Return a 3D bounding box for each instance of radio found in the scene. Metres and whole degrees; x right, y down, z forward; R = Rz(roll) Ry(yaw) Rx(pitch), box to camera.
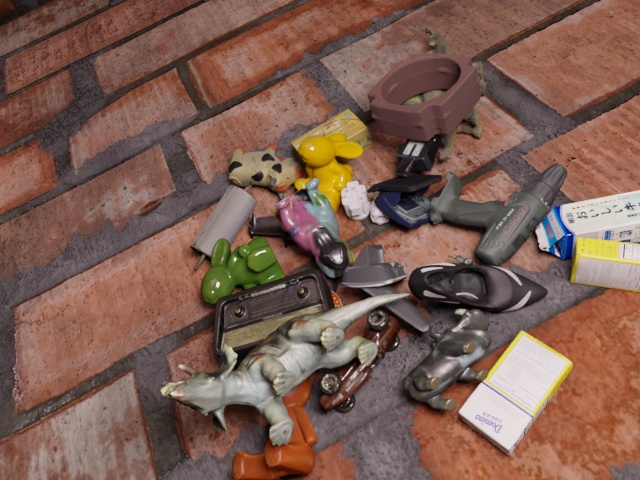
[{"bbox_3d":[-0.084,0.147,1.014,0.230,0.073,0.131,-17,50,9],"label":"radio"}]

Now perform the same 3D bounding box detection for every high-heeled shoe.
[{"bbox_3d":[0.273,0.074,0.907,0.249,0.145,0.086,-1,77,5],"label":"high-heeled shoe"}]

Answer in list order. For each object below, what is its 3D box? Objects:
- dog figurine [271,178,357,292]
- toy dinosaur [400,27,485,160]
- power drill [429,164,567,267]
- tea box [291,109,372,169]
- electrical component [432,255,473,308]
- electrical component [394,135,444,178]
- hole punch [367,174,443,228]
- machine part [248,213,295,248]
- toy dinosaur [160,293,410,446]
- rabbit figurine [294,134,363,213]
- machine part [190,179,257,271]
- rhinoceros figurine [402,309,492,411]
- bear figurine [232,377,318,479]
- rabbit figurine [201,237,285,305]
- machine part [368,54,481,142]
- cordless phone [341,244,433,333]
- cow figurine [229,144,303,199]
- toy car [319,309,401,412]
[{"bbox_3d":[-0.002,-0.003,1.101,0.108,0.191,0.219,-31,92,-9],"label":"dog figurine"},{"bbox_3d":[0.290,-0.363,1.283,0.199,0.104,0.471,0,55,19],"label":"toy dinosaur"},{"bbox_3d":[0.332,-0.069,1.036,0.208,0.085,0.232,26,78,36],"label":"power drill"},{"bbox_3d":[0.028,-0.230,1.294,0.170,0.068,0.098,-29,51,-6],"label":"tea box"},{"bbox_3d":[0.243,0.073,1.004,0.102,0.045,0.078,-24,49,0],"label":"electrical component"},{"bbox_3d":[0.204,-0.174,1.141,0.075,0.047,0.119,12,69,37],"label":"electrical component"},{"bbox_3d":[0.183,-0.085,1.110,0.142,0.092,0.116,-24,24,-33],"label":"hole punch"},{"bbox_3d":[-0.096,-0.026,1.201,0.139,0.039,0.084,6,62,20],"label":"machine part"},{"bbox_3d":[-0.049,0.184,0.863,0.405,0.131,0.192,-29,27,-31],"label":"toy dinosaur"},{"bbox_3d":[0.017,-0.164,1.182,0.162,0.173,0.122,-39,48,-7],"label":"rabbit figurine"},{"bbox_3d":[-0.215,-0.035,1.207,0.079,0.079,0.243,20,72,30],"label":"machine part"},{"bbox_3d":[0.219,0.194,0.890,0.190,0.073,0.112,-43,18,-19],"label":"rhinoceros figurine"},{"bbox_3d":[-0.066,0.289,0.893,0.120,0.132,0.196,-30,51,32],"label":"bear figurine"},{"bbox_3d":[-0.174,0.059,1.107,0.170,0.121,0.159,-27,43,-6],"label":"rabbit figurine"},{"bbox_3d":[0.222,-0.305,1.148,0.202,0.087,0.201,21,60,42],"label":"machine part"},{"bbox_3d":[0.140,0.095,0.985,0.184,0.146,0.088,39,103,17],"label":"cordless phone"},{"bbox_3d":[-0.132,-0.162,1.286,0.195,0.085,0.127,2,57,24],"label":"cow figurine"},{"bbox_3d":[0.074,0.212,0.927,0.053,0.089,0.202,24,63,37],"label":"toy car"}]
